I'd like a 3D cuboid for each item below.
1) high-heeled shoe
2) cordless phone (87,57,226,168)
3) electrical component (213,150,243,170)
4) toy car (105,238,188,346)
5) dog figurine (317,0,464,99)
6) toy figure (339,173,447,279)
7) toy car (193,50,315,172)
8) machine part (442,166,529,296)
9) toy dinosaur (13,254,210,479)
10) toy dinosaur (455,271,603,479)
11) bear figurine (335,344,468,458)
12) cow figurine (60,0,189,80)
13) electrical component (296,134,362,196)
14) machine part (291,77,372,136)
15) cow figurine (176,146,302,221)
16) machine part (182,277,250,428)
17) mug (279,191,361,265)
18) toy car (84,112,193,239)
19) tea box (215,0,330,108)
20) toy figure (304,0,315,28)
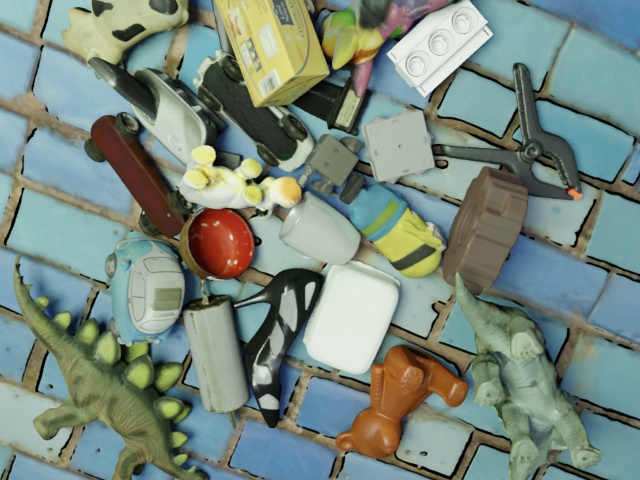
[{"bbox_3d":[-0.047,0.166,0.835,0.145,0.086,0.248,-14,107,-10],"label":"high-heeled shoe"},{"bbox_3d":[-0.215,-0.175,0.713,0.146,0.184,0.089,45,94,7],"label":"cordless phone"},{"bbox_3d":[-0.143,-0.101,0.812,0.094,0.021,0.063,12,101,0],"label":"electrical component"},{"bbox_3d":[-0.246,0.076,0.781,0.109,0.103,0.161,6,85,-40],"label":"toy car"},{"bbox_3d":[0.095,-0.293,0.689,0.192,0.108,0.219,21,86,32],"label":"dog figurine"},{"bbox_3d":[0.104,-0.019,0.788,0.180,0.082,0.089,36,118,-11],"label":"toy figure"},{"bbox_3d":[-0.094,-0.183,0.772,0.201,0.056,0.073,44,114,-8],"label":"toy car"},{"bbox_3d":[0.220,-0.015,0.736,0.056,0.179,0.179,19,100,2],"label":"machine part"},{"bbox_3d":[-0.334,0.231,0.843,0.198,0.105,0.471,-43,105,1],"label":"toy dinosaur"},{"bbox_3d":[0.274,0.178,0.749,0.131,0.192,0.404,-20,106,13],"label":"toy dinosaur"},{"bbox_3d":[0.113,0.262,0.812,0.120,0.132,0.195,24,94,-19],"label":"bear figurine"},{"bbox_3d":[-0.267,-0.300,0.733,0.195,0.085,0.127,-11,109,18],"label":"cow figurine"},{"bbox_3d":[0.016,-0.109,0.779,0.078,0.045,0.102,28,88,-22],"label":"electrical component"},{"bbox_3d":[0.000,-0.207,0.780,0.139,0.039,0.084,19,108,-3],"label":"machine part"},{"bbox_3d":[-0.115,-0.068,0.763,0.167,0.098,0.068,14,66,-21],"label":"cow figurine"},{"bbox_3d":[-0.161,0.175,0.834,0.079,0.079,0.243,-11,99,4],"label":"machine part"},{"bbox_3d":[-0.002,-0.002,0.794,0.107,0.081,0.109,31,131,-12],"label":"mug"},{"bbox_3d":[-0.267,-0.095,0.803,0.089,0.053,0.202,-32,99,22],"label":"toy car"},{"bbox_3d":[-0.065,-0.271,0.701,0.098,0.068,0.169,-19,89,49],"label":"tea box"},{"bbox_3d":[-0.048,-0.344,0.748,0.064,0.058,0.154,-14,95,-1],"label":"toy figure"}]
